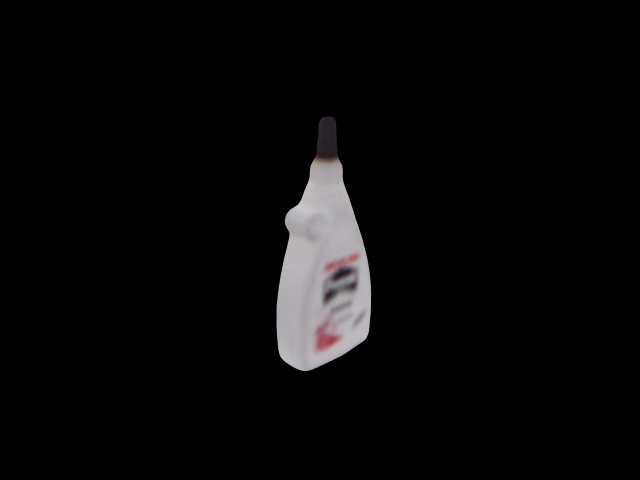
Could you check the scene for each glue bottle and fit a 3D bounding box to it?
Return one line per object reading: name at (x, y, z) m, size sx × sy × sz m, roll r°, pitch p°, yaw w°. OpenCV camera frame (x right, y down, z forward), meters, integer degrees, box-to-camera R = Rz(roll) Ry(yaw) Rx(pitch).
glue bottle at (0.004, 0.001, 0.400) m, size 0.037 × 0.173 × 0.078 m, roll 17°, pitch 27°, yaw 39°
